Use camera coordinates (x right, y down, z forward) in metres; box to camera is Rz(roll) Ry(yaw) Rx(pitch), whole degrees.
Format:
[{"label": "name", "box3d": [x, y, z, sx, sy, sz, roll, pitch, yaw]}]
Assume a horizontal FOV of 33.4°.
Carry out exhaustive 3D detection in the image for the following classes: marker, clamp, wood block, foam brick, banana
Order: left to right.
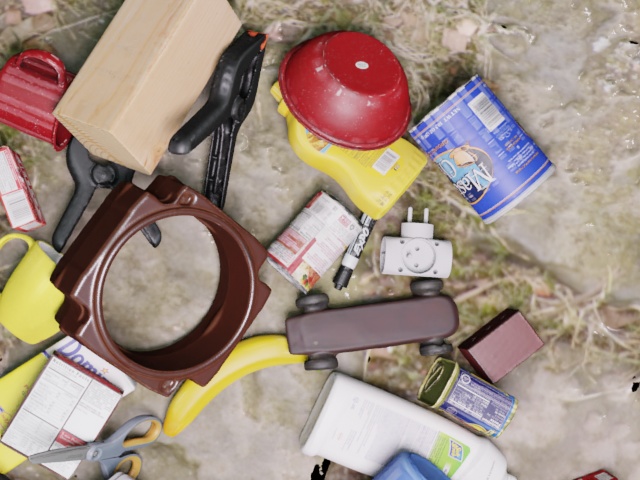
[{"label": "clamp", "box3d": [-0.253, -0.064, 1.199, 0.120, 0.039, 0.171, -11, 82, -23]}, {"label": "wood block", "box3d": [-0.184, -0.188, 1.157, 0.090, 0.090, 0.206, 20, 73, 28]}, {"label": "clamp", "box3d": [-0.107, -0.145, 1.174, 0.036, 0.164, 0.210, 15, 77, 14]}, {"label": "banana", "box3d": [-0.096, 0.155, 1.209, 0.197, 0.037, 0.069, -23, 88, -5]}, {"label": "marker", "box3d": [0.045, 0.002, 1.236, 0.020, 0.020, 0.121, 24, 86, -4]}, {"label": "foam brick", "box3d": [0.208, 0.121, 1.228, 0.078, 0.053, 0.051, -37, 91, -6]}]

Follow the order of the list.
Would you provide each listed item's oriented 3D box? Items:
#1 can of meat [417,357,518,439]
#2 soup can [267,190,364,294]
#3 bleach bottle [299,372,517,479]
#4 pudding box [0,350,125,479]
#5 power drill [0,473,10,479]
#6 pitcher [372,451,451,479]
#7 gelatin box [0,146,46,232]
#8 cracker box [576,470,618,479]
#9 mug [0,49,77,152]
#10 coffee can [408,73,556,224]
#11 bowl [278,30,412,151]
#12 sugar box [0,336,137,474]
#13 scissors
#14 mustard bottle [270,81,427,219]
[{"label": "can of meat", "box3d": [0.165, 0.178, 1.199, 0.084, 0.102, 0.057, 29, 84, -5]}, {"label": "soup can", "box3d": [-0.008, 0.001, 1.207, 0.068, 0.068, 0.102, 42, 85, -2]}, {"label": "bleach bottle", "box3d": [0.109, 0.244, 1.212, 0.250, 0.068, 0.102, 26, 90, -6]}, {"label": "pudding box", "box3d": [-0.277, 0.189, 1.148, 0.090, 0.039, 0.113, 32, 84, -7]}, {"label": "power drill", "box3d": [-0.390, 0.269, 1.145, 0.187, 0.057, 0.185, 44, 126, -13]}, {"label": "pitcher", "box3d": [0.045, 0.344, 1.134, 0.145, 0.149, 0.243, 40, 98, -8]}, {"label": "gelatin box", "box3d": [-0.335, -0.056, 1.180, 0.030, 0.073, 0.089, -21, 89, -7]}, {"label": "cracker box", "box3d": [0.262, 0.378, 1.213, 0.213, 0.072, 0.164, -19, 89, -5]}, {"label": "mug", "box3d": [-0.307, -0.162, 1.169, 0.081, 0.117, 0.093, 22, 53, 1]}, {"label": "coffee can", "box3d": [0.183, -0.103, 1.210, 0.103, 0.103, 0.140, -40, 91, -5]}, {"label": "bowl", "box3d": [0.038, -0.179, 1.186, 0.162, 0.055, 0.162, 10, 56, -16]}, {"label": "sugar box", "box3d": [-0.302, 0.174, 1.187, 0.176, 0.048, 0.093, -34, 92, -4]}, {"label": "scissors", "box3d": [-0.241, 0.240, 1.135, 0.016, 0.201, 0.096, 24, 111, 27]}, {"label": "mustard bottle", "box3d": [0.021, -0.116, 1.212, 0.191, 0.058, 0.096, 40, 65, 4]}]
